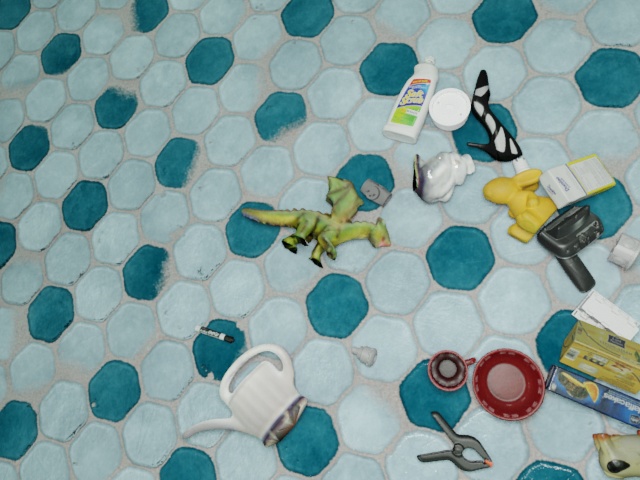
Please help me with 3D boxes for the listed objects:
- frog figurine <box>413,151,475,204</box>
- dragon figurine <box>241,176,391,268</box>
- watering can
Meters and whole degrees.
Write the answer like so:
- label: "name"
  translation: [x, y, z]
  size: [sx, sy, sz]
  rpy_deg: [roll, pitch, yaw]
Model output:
- label: "frog figurine"
  translation: [0.325, -0.164, 1.339]
  size: [0.159, 0.125, 0.135]
  rpy_deg: [-3, 111, 5]
- label: "dragon figurine"
  translation: [0.004, -0.071, 1.421]
  size: [0.413, 0.120, 0.246]
  rpy_deg: [30, 69, 17]
- label: "watering can"
  translation: [-0.180, 0.437, 1.327]
  size: [0.226, 0.103, 0.348]
  rpy_deg: [40, 89, 18]
